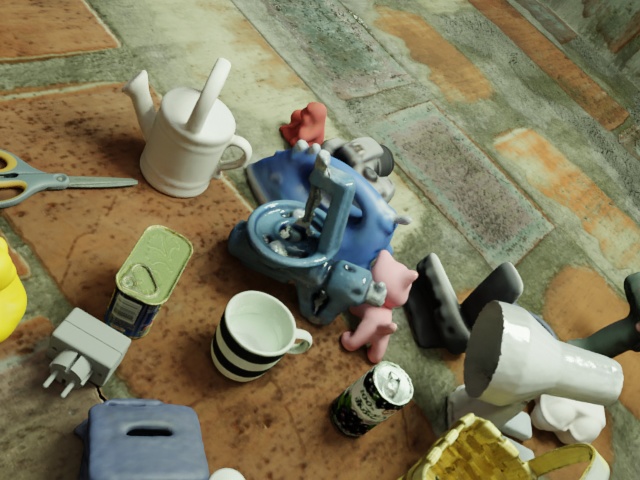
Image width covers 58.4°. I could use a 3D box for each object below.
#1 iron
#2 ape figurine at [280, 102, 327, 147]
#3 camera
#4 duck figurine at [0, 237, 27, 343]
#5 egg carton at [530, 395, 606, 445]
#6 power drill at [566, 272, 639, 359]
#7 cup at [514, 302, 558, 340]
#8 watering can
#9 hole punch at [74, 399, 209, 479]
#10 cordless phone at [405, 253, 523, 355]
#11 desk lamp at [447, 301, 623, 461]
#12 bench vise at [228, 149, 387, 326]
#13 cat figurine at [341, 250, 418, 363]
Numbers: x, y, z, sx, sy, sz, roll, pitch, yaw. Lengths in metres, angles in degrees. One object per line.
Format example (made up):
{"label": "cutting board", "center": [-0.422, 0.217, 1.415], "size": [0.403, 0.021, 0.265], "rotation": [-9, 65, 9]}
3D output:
{"label": "iron", "center": [0.010, -0.063, 0.829], "size": [0.258, 0.141, 0.119], "rotation": [42, 42, 5]}
{"label": "ape figurine", "center": [-0.020, -0.194, 0.960], "size": [0.076, 0.092, 0.078], "rotation": [28, 43, -11]}
{"label": "camera", "center": [0.078, -0.114, 0.951], "size": [0.137, 0.100, 0.143], "rotation": [-24, 69, -44]}
{"label": "duck figurine", "center": [-0.321, 0.044, 0.549], "size": [0.078, 0.086, 0.104], "rotation": [10, 49, -27]}
{"label": "egg carton", "center": [0.373, 0.235, 0.874], "size": [0.107, 0.069, 0.150], "rotation": [29, 43, -10]}
{"label": "power drill", "center": [0.499, 0.166, 0.916], "size": [0.076, 0.208, 0.229], "rotation": [28, 43, -11]}
{"label": "cup", "center": [0.289, 0.156, 0.865], "size": [0.092, 0.095, 0.117], "rotation": [-7, 58, -38]}
{"label": "watering can", "center": [-0.170, -0.155, 0.746], "size": [0.173, 0.193, 0.101], "rotation": [9, 49, -28]}
{"label": "hole punch", "center": [-0.164, 0.192, 0.525], "size": [0.109, 0.091, 0.101], "rotation": [10, 49, -27]}
{"label": "cordless phone", "center": [0.209, 0.067, 0.820], "size": [0.094, 0.185, 0.147], "rotation": [2, 53, -33]}
{"label": "desk lamp", "center": [0.250, 0.187, 0.723], "size": [0.203, 0.213, 0.118], "rotation": [26, 43, -12]}
{"label": "bench vise", "center": [0.008, -0.006, 0.720], "size": [0.208, 0.219, 0.121], "rotation": [23, 44, -16]}
{"label": "cat figurine", "center": [0.088, 0.083, 0.774], "size": [0.067, 0.117, 0.128], "rotation": [24, 44, -15]}
